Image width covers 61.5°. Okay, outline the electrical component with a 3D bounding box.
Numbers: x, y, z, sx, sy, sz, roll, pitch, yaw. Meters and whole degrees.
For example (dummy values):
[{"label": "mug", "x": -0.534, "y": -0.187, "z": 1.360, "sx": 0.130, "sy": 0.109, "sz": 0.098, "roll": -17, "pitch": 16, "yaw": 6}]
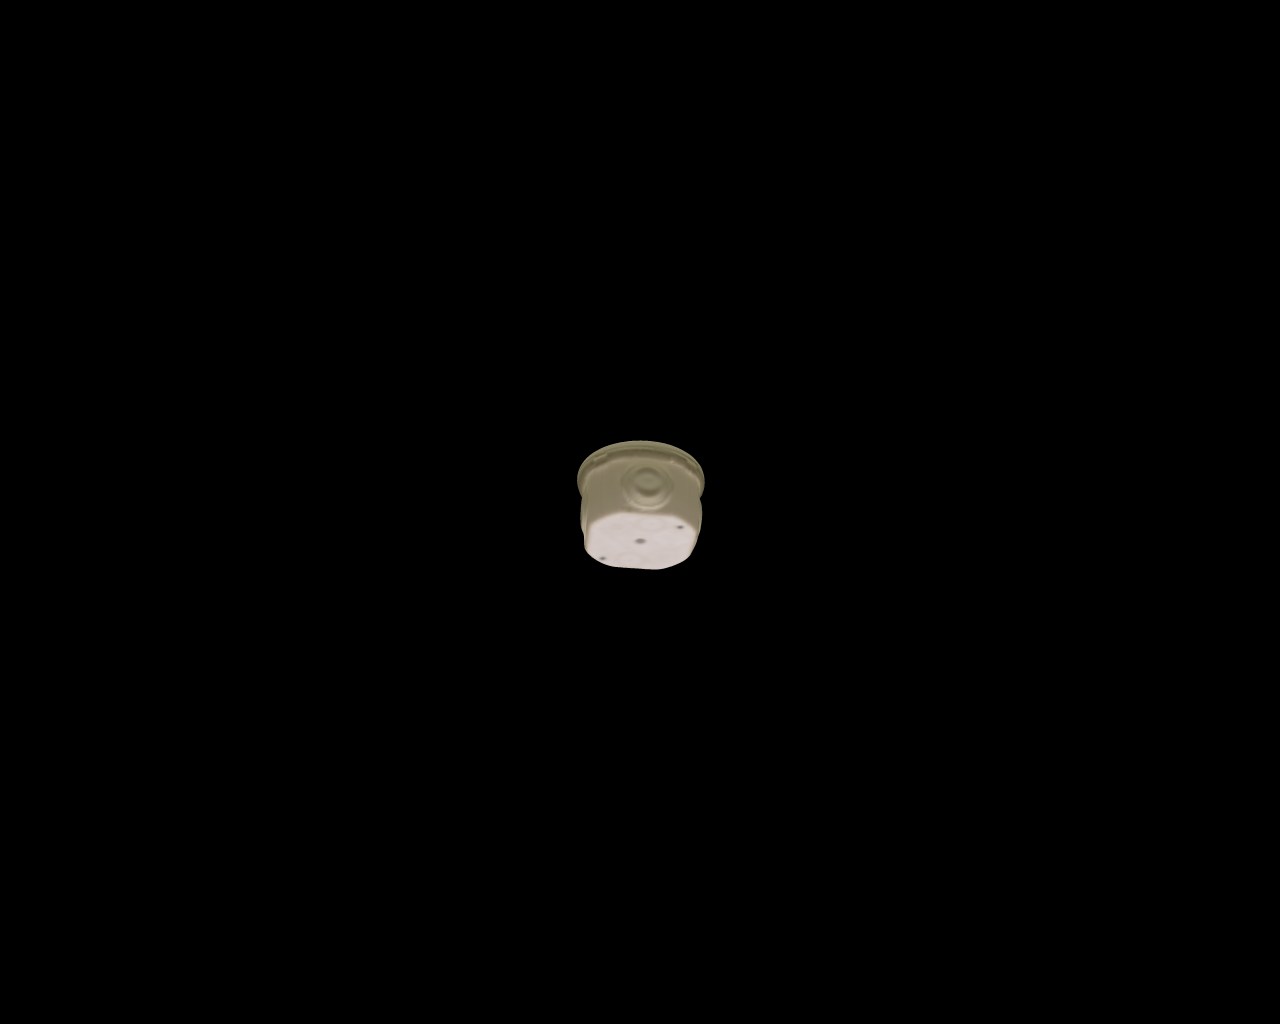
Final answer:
[{"label": "electrical component", "x": 0.001, "y": -0.003, "z": 0.650, "sx": 0.080, "sy": 0.051, "sz": 0.080, "roll": 0, "pitch": -33, "yaw": 0}]
